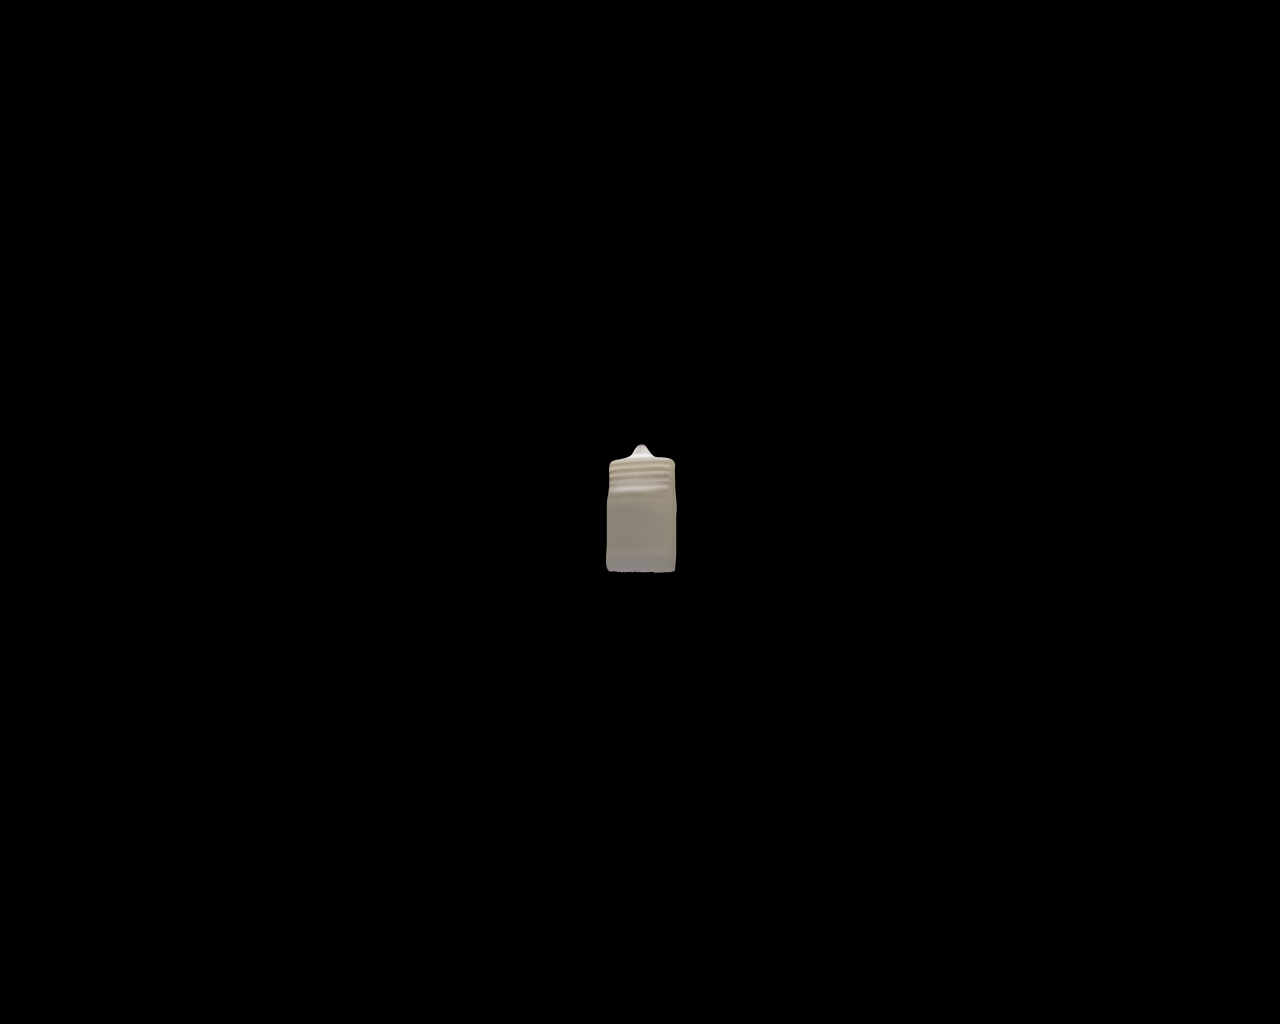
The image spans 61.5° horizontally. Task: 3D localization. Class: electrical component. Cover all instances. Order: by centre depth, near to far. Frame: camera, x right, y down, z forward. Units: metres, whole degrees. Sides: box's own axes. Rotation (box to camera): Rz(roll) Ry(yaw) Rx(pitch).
[{"bbox_3d":[0.001,-0.003,0.650,0.043,0.081,0.043,0,-5,0],"label":"electrical component"}]
